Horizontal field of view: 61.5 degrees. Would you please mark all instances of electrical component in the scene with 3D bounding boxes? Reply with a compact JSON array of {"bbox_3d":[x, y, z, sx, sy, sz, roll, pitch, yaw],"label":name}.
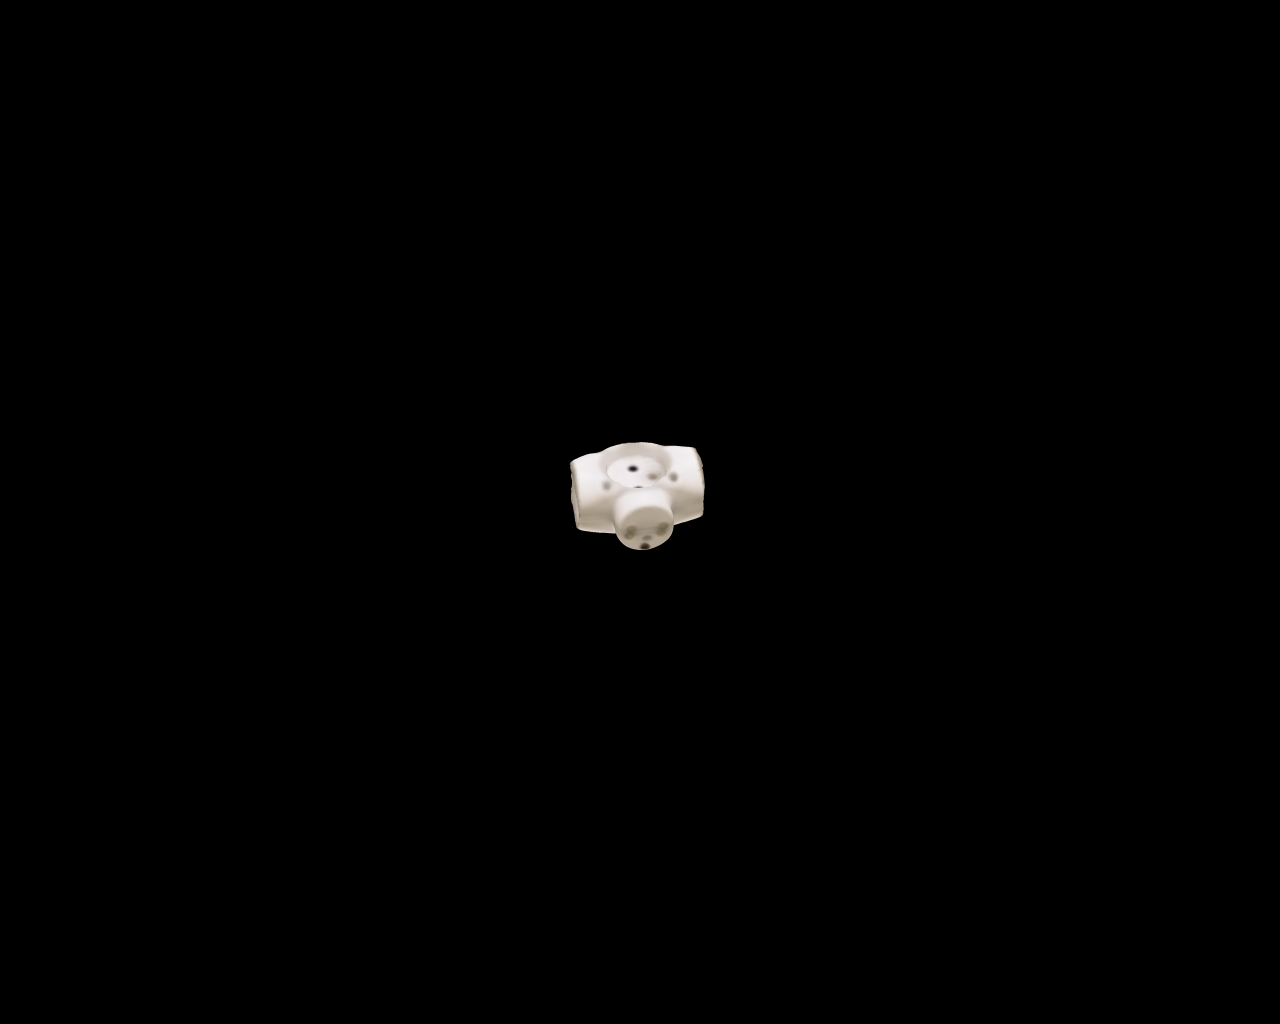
[{"bbox_3d":[0.001,-0.003,0.650,0.077,0.044,0.079,-6,43,-7],"label":"electrical component"}]
